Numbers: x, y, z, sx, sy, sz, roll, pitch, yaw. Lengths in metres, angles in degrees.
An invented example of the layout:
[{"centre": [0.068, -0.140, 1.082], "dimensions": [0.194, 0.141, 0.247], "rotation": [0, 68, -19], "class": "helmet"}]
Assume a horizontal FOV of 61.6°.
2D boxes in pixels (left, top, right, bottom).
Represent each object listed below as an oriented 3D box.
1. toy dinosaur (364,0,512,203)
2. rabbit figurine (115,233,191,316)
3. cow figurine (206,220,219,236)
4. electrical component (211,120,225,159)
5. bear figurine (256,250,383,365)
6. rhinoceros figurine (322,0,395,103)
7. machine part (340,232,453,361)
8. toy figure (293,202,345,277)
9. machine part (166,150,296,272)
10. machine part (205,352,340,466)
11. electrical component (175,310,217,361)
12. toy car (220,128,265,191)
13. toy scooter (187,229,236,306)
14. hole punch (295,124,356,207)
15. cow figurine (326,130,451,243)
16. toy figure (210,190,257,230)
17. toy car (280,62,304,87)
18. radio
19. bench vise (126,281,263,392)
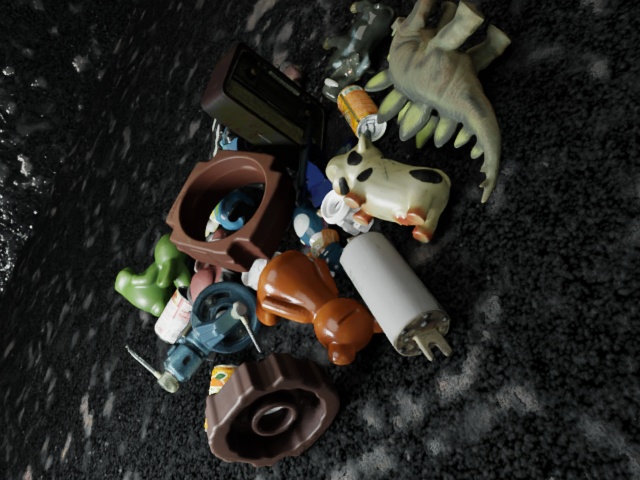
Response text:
[{"centre": [0.170, -0.230, 0.765], "dimensions": [0.198, 0.105, 0.472], "rotation": [-54, 29, 25], "class": "toy dinosaur"}, {"centre": [-0.354, 0.070, 1.186], "dimensions": [0.159, 0.121, 0.170], "rotation": [33, 98, 46], "class": "rabbit figurine"}, {"centre": [-0.263, -0.099, 1.195], "dimensions": [0.068, 0.098, 0.167], "rotation": [-19, 54, 50], "class": "cow figurine"}, {"centre": [-0.207, -0.229, 1.201], "dimensions": [0.115, 0.058, 0.134], "rotation": [124, 146, -55], "class": "electrical component"}, {"centre": [0.001, 0.104, 0.782], "dimensions": [0.196, 0.131, 0.120], "rotation": [38, 64, 23], "class": "bear figurine"}, {"centre": [0.067, -0.337, 0.971], "dimensions": [0.112, 0.073, 0.190], "rotation": [41, 100, 40], "class": "rhinoceros figurine"}, {"centre": [0.093, 0.065, 0.703], "dimensions": [0.079, 0.079, 0.243], "rotation": [-51, 41, 17], "class": "machine part"}, {"centre": [-0.001, -0.001, 0.870], "dimensions": [0.155, 0.058, 0.064], "rotation": [-121, 25, -46], "class": "toy figure"}, {"centre": [-0.151, -0.053, 0.942], "dimensions": [0.201, 0.087, 0.201], "rotation": [11, 68, 31], "class": "machine part"}, {"centre": [-0.064, 0.229, 0.724], "dimensions": [0.179, 0.179, 0.056], "rotation": [-52, 36, 16], "class": "machine part"}, {"centre": [-0.234, 0.199, 1.012], "dimensions": [0.048, 0.074, 0.119], "rotation": [15, 77, 53], "class": "electrical component"}, {"centre": [-0.149, -0.162, 1.107], "dimensions": [0.103, 0.109, 0.161], "rotation": [136, 131, -59], "class": "toy car"}, {"centre": [-0.191, 0.050, 1.049], "dimensions": [0.135, 0.075, 0.184], "rotation": [-23, 49, 40], "class": "toy scooter"}, {"centre": [0.008, -0.119, 0.891], "dimensions": [0.142, 0.092, 0.115], "rotation": [-90, 10, -61], "class": "hole punch"}, {"centre": [0.091, -0.083, 0.759], "dimensions": [0.195, 0.085, 0.127], "rotation": [19, 65, 35], "class": "cow figurine"}, {"centre": [-0.180, -0.068, 1.094], "dimensions": [0.089, 0.082, 0.180], "rotation": [-44, 26, -17], "class": "toy figure"}, {"centre": [-0.112, -0.305, 1.173], "dimensions": [0.202, 0.053, 0.089], "rotation": [-36, 48, 30], "class": "toy car"}, {"centre": [-0.090, -0.234, 0.965], "dimensions": [0.073, 0.229, 0.131], "rotation": [-18, 52, 42], "class": "radio"}, {"centre": [-0.177, 0.149, 0.878], "dimensions": [0.224, 0.129, 0.240], "rotation": [-37, 2, -29], "class": "bench vise"}]
